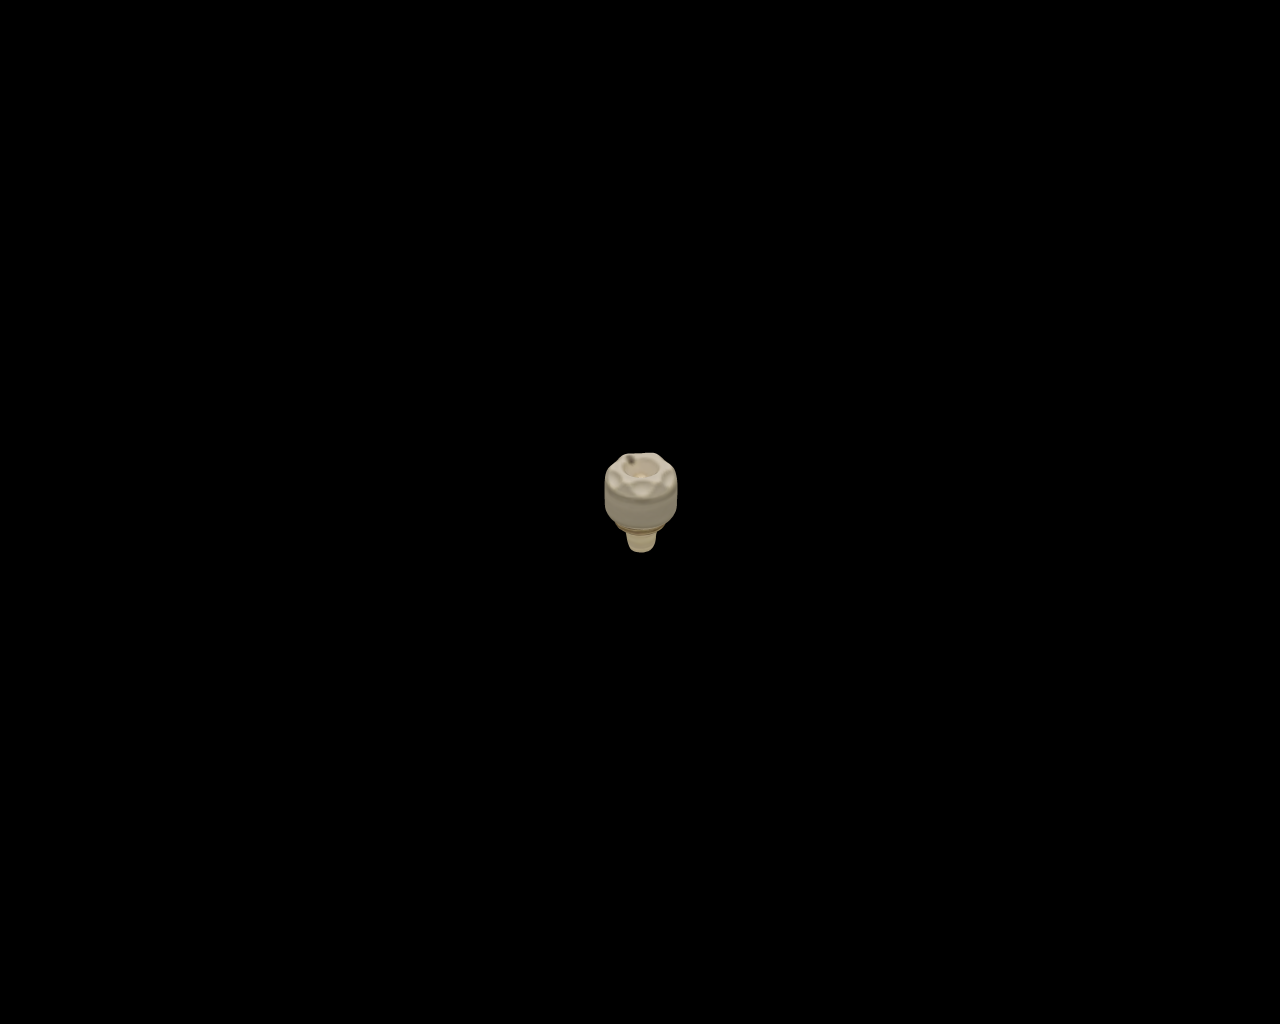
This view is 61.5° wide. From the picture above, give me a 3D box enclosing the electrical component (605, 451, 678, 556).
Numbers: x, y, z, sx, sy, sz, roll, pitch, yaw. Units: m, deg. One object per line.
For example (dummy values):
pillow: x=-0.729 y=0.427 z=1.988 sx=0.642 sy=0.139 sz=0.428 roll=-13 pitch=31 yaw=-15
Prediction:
electrical component: x=0.001 y=-0.003 z=0.650 sx=0.043 sy=0.062 sz=0.043 roll=0 pitch=35 yaw=0
